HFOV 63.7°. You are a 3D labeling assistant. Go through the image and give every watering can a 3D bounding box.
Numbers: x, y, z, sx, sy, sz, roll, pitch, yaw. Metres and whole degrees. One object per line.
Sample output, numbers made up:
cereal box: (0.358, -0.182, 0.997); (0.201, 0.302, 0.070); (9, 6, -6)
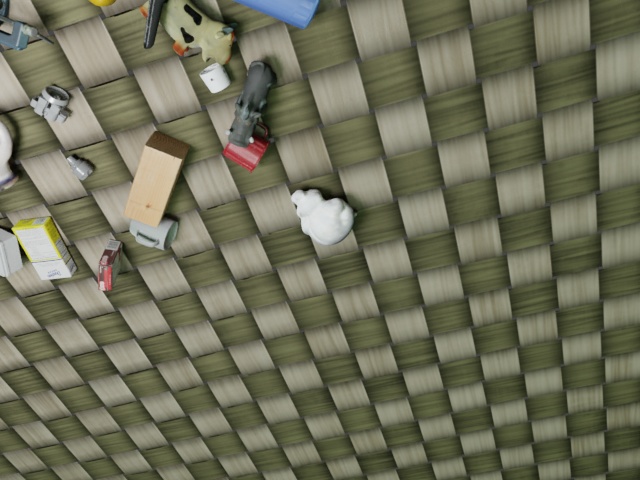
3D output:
watering can: (-0.877, -0.195, 1.218); (0.347, 0.106, 0.219); (-10, 122, 7)

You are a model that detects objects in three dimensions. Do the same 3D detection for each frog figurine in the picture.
frog figurine: (0.004, -0.065, 1.288); (0.136, 0.125, 0.157); (-22, 134, 37)
